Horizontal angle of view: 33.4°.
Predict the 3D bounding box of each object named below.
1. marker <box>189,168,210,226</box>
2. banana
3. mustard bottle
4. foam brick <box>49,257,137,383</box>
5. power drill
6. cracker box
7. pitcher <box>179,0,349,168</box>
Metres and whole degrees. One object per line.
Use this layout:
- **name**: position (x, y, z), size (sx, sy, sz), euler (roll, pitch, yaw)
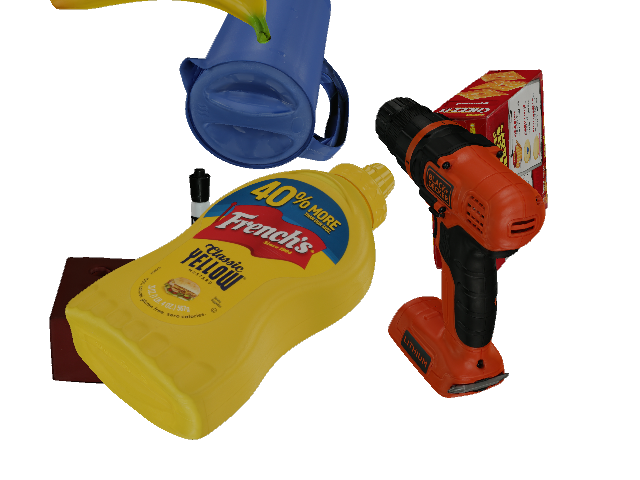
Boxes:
- **marker**: position (-0.107, -0.005, 0.958), size (0.020, 0.121, 0.020), euler (0, 19, 0)
- **banana**: position (-0.125, -0.207, 0.879), size (0.198, 0.069, 0.037), euler (11, -41, 15)
- **mustard bottle**: position (-0.028, 0.014, 0.550), size (0.096, 0.058, 0.191), euler (29, 51, 33)
- **foam brick**: position (-0.150, 0.053, 0.718), size (0.053, 0.051, 0.078), euler (2, 30, -6)
- **power drill**: position (0.088, 0.005, 0.777), size (0.057, 0.188, 0.185), euler (-13, 34, -19)
- **cracker box**: position (0.180, -0.079, 1.128), size (0.072, 0.164, 0.213), euler (4, 22, 26)
- **pitcher**: position (-0.047, -0.193, 1.155), size (0.145, 0.149, 0.242), euler (-5, 40, 15)
